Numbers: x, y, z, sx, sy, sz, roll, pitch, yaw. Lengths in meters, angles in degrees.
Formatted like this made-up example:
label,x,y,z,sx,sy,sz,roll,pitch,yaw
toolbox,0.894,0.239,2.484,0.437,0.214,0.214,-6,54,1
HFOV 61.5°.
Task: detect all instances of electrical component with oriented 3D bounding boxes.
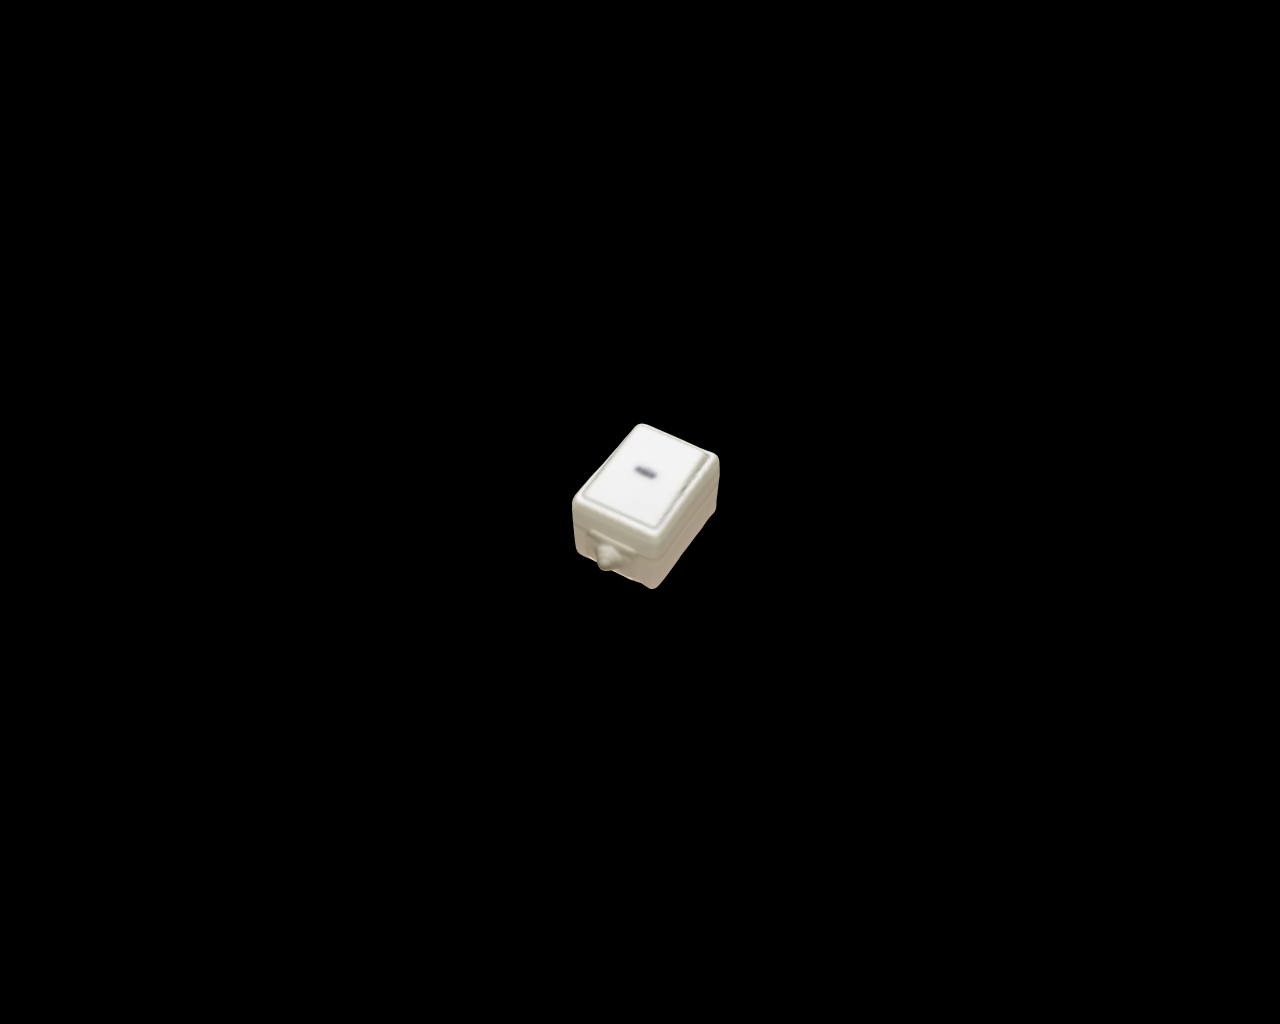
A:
label,x,y,z,sx,sy,sz,roll,pitch,yaw
electrical component,0.001,-0.003,0.650,0.062,0.096,0.061,25,-36,20
